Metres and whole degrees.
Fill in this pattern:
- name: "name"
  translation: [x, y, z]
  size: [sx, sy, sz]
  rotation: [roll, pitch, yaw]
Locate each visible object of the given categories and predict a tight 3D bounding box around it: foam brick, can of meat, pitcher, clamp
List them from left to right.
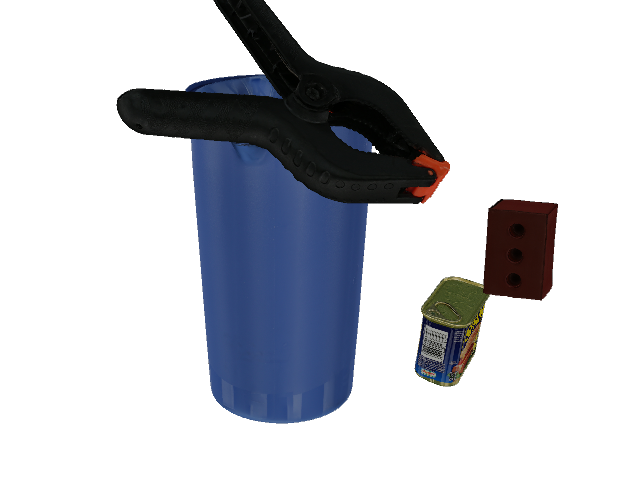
- name: "clamp"
  translation: [-0.018, -0.064, 0.561]
  size: [0.171, 0.120, 0.039]
  rotation: [35, -28, 7]
- name: "pitcher"
  translation: [-0.025, 0.000, 0.784]
  size: [0.149, 0.243, 0.145]
  rotation: [-10, 21, -29]
- name: "can of meat"
  translation: [0.145, 0.102, 1.188]
  size: [0.057, 0.084, 0.102]
  rotation: [17, 30, 19]
- name: "foam brick"
  translation: [0.173, 0.007, 0.922]
  size: [0.053, 0.078, 0.051]
  rotation: [6, 15, 21]
